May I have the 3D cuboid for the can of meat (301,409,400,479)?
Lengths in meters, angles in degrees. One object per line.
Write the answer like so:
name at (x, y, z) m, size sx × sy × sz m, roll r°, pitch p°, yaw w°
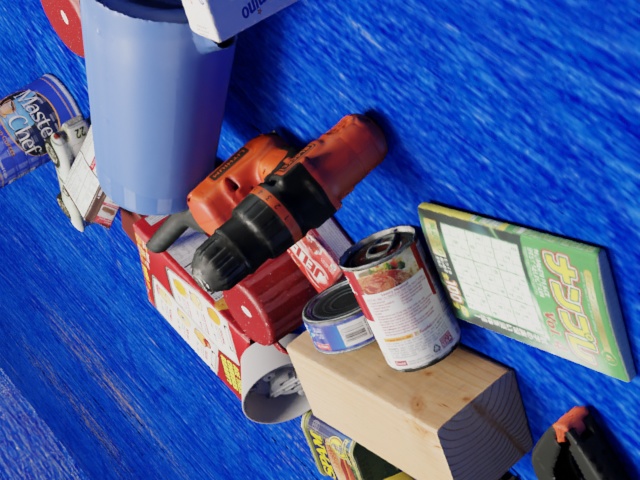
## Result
can of meat at (0.036, 0.228, 1.166) m, size 0.084 × 0.057 × 0.102 m, roll 22°, pitch 139°, yaw 48°

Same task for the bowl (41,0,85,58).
bowl at (-0.241, -0.241, 1.095) m, size 0.162 × 0.055 × 0.162 m, roll 42°, pitch 152°, yaw 28°

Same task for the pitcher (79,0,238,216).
pitcher at (-0.144, -0.143, 0.911) m, size 0.243 × 0.145 × 0.149 m, roll 103°, pitch 171°, yaw -49°

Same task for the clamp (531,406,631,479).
clamp at (0.220, 0.220, 0.840) m, size 0.165 × 0.036 × 0.210 m, roll 30°, pitch 145°, yaw 43°

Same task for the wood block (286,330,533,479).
wood block at (0.074, 0.135, 0.940) m, size 0.206 × 0.090 × 0.091 m, roll 22°, pitch 139°, yaw 50°

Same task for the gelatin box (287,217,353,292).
gelatin box at (-0.006, 0.001, 0.993) m, size 0.089 × 0.030 × 0.073 m, roll 53°, pitch 156°, yaw 9°

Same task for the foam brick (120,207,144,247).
foam brick at (-0.206, -0.030, 1.293) m, size 0.051 × 0.052 × 0.078 m, roll 46°, pitch 152°, yaw 21°

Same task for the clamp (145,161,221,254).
clamp at (-0.141, -0.055, 1.132) m, size 0.172 × 0.039 × 0.120 m, roll -12°, pitch 96°, yaw 43°

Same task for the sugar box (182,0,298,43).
sugar box at (-0.069, -0.237, 0.740) m, size 0.048 × 0.093 × 0.176 m, roll 31°, pitch 145°, yaw 44°

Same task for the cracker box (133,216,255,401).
cracker box at (-0.122, 0.076, 1.249) m, size 0.214 × 0.072 × 0.164 m, roll 42°, pitch 153°, yaw 26°

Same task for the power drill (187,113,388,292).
power drill at (-0.047, -0.031, 0.868) m, size 0.057 × 0.184 × 0.188 m, roll 55°, pitch 165°, yaw -18°

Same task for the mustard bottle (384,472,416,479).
mustard bottle at (0.119, 0.311, 1.006) m, size 0.192 × 0.058 × 0.096 m, roll 42°, pitch 140°, yaw 49°

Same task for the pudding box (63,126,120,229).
pudding box at (-0.261, -0.077, 1.268) m, size 0.039 × 0.090 × 0.114 m, roll 19°, pitch -165°, yaw -32°

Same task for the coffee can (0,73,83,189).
coffee can at (-0.389, -0.140, 1.386) m, size 0.103 × 0.140 × 0.103 m, roll 42°, pitch 152°, yaw 28°

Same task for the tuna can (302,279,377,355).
tuna can at (0.028, 0.064, 0.941) m, size 0.086 × 0.086 × 0.034 m, roll 8°, pitch 127°, yaw 59°

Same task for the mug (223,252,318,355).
mug at (-0.039, 0.062, 1.065) m, size 0.093 × 0.081 × 0.117 m, roll 14°, pitch 132°, yaw 56°

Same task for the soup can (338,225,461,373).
soup can at (0.067, 0.048, 0.872) m, size 0.069 × 0.068 × 0.102 m, roll 6°, pitch 126°, yaw 60°
